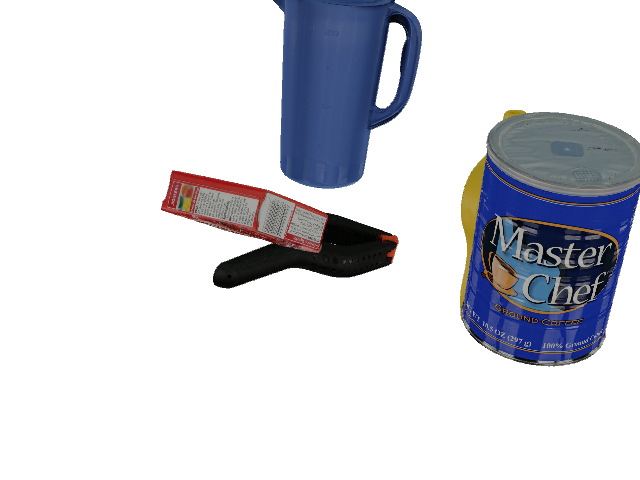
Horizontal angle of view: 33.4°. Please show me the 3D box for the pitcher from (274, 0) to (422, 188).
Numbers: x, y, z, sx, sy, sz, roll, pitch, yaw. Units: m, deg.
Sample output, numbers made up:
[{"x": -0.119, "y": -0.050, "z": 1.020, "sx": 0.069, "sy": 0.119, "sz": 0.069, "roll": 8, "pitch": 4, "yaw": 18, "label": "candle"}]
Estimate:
[{"x": 0.022, "y": -0.190, "z": 1.314, "sx": 0.144, "sy": 0.243, "sz": 0.149, "roll": -8, "pitch": 29, "yaw": -27, "label": "pitcher"}]

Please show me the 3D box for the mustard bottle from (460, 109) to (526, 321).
[{"x": 0.167, "y": -0.018, "z": 0.922, "sx": 0.096, "sy": 0.192, "sz": 0.058, "roll": -13, "pitch": 24, "yaw": -22, "label": "mustard bottle"}]

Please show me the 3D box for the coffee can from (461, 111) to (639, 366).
[{"x": 0.154, "y": -0.002, "z": 0.720, "sx": 0.103, "sy": 0.140, "sz": 0.103, "roll": 2, "pitch": 33, "yaw": -2, "label": "coffee can"}]

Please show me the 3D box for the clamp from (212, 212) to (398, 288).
[{"x": -0.022, "y": 0.006, "z": 1.045, "sx": 0.209, "sy": 0.036, "sz": 0.164, "roll": 9, "pitch": 30, "yaw": -13, "label": "clamp"}]

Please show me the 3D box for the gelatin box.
[{"x": -0.047, "y": -0.017, "z": 0.690, "sx": 0.073, "sy": 0.030, "sz": 0.089, "roll": 14, "pitch": -3, "yaw": 28, "label": "gelatin box"}]
